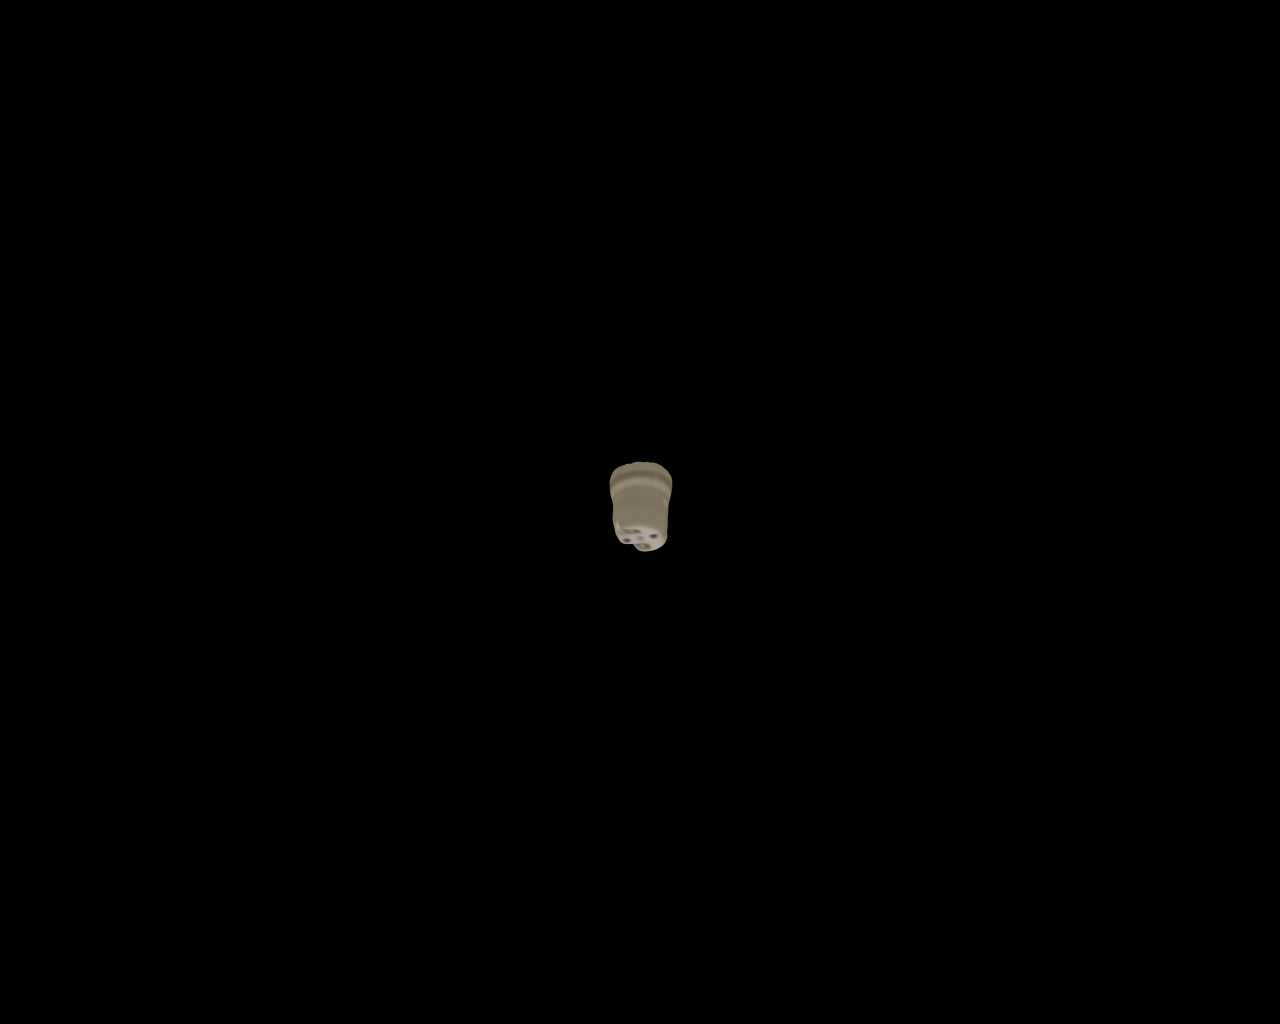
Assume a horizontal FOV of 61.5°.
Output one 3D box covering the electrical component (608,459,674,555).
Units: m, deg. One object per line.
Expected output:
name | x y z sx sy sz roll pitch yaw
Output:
electrical component | 0.001 -0.003 0.650 0.040 0.046 0.040 0 -33 0
